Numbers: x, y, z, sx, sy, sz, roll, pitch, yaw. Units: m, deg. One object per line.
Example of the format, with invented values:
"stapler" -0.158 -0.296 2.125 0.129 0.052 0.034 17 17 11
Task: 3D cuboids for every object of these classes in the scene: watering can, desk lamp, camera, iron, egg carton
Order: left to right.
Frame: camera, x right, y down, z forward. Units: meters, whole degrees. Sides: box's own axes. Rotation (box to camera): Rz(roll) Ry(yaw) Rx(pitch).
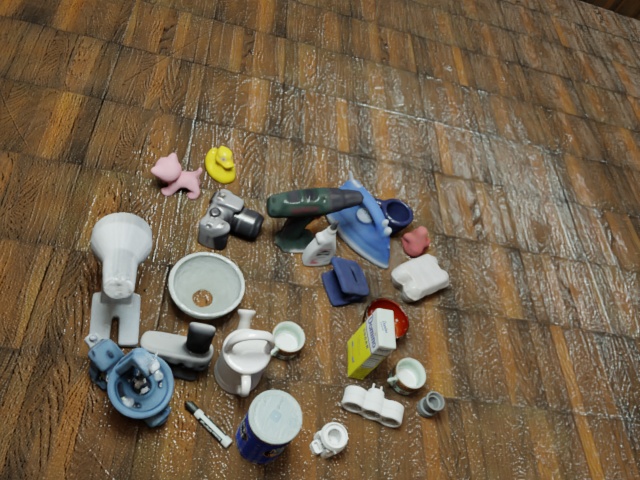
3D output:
"desk lamp" -0.404 0.081 1.159 0.118 0.213 0.203 3 54 -19
"camera" -0.212 -0.048 1.404 0.137 0.100 0.143 22 50 -4
"watering can" -0.153 0.224 1.163 0.101 0.194 0.172 -14 61 -29
"iron" 0.124 -0.057 1.515 0.119 0.141 0.258 -25 67 -34
"egg carton" 0.262 0.099 1.500 0.151 0.069 0.107 -20 64 -32

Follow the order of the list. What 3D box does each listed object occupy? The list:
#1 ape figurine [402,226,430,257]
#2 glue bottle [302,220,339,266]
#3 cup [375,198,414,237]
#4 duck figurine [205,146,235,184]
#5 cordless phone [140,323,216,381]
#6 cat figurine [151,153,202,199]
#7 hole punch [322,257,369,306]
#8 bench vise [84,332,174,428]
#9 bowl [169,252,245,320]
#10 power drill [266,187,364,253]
"ape figurine" 0.267 -0.002 1.563 0.078 0.092 0.076 26 50 -1
"glue bottle" 0.013 0.005 1.405 0.078 0.173 0.037 -7 58 -25
"cup" 0.186 -0.059 1.571 0.117 0.095 0.092 30 50 2
"duck figurine" -0.259 -0.213 1.518 0.078 0.086 0.104 -21 65 -32
"cordless phone" -0.279 0.198 1.139 0.148 0.185 0.094 11 52 -13
"cat figurine" -0.355 -0.165 1.424 0.128 0.117 0.067 3 54 -19
"hole punch" 0.069 0.096 1.413 0.101 0.091 0.108 -7 58 -25
"bench vise" -0.360 0.244 1.051 0.207 0.219 0.121 26 50 -1
"bowl" -0.256 0.114 1.283 0.168 0.074 0.167 11 52 -14
"power drill" -0.028 -0.055 1.411 0.230 0.208 0.075 0 55 -21
